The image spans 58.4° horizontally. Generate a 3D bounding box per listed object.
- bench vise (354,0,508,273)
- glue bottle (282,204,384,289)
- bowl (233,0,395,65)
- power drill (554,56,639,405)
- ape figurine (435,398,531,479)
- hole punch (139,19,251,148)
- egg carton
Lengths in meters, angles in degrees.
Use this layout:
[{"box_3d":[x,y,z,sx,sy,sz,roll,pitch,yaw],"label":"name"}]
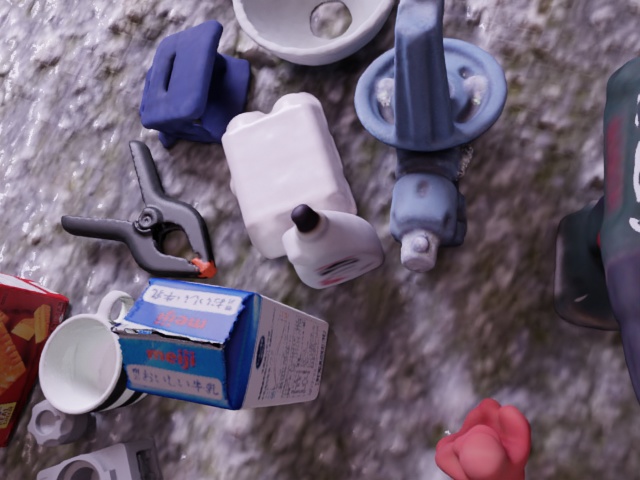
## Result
[{"box_3d":[0.092,-0.090,0.438,0.121,0.220,0.207,-15,73,10],"label":"bench vise"},{"box_3d":[0.004,0.002,0.461,0.078,0.173,0.037,-26,72,7],"label":"glue bottle"},{"box_3d":[0.002,-0.241,0.574,0.167,0.075,0.167,-3,76,13],"label":"bowl"},{"box_3d":[0.215,0.006,0.391,0.075,0.209,0.230,3,77,15],"label":"power drill"},{"box_3d":[0.125,0.162,0.436,0.077,0.092,0.076,-12,74,11],"label":"ape figurine"},{"box_3d":[-0.135,-0.156,0.577,0.101,0.091,0.109,6,78,15],"label":"hole punch"},{"box_3d":[-0.031,-0.062,0.540,0.107,0.069,0.150,-21,73,8],"label":"egg carton"}]
